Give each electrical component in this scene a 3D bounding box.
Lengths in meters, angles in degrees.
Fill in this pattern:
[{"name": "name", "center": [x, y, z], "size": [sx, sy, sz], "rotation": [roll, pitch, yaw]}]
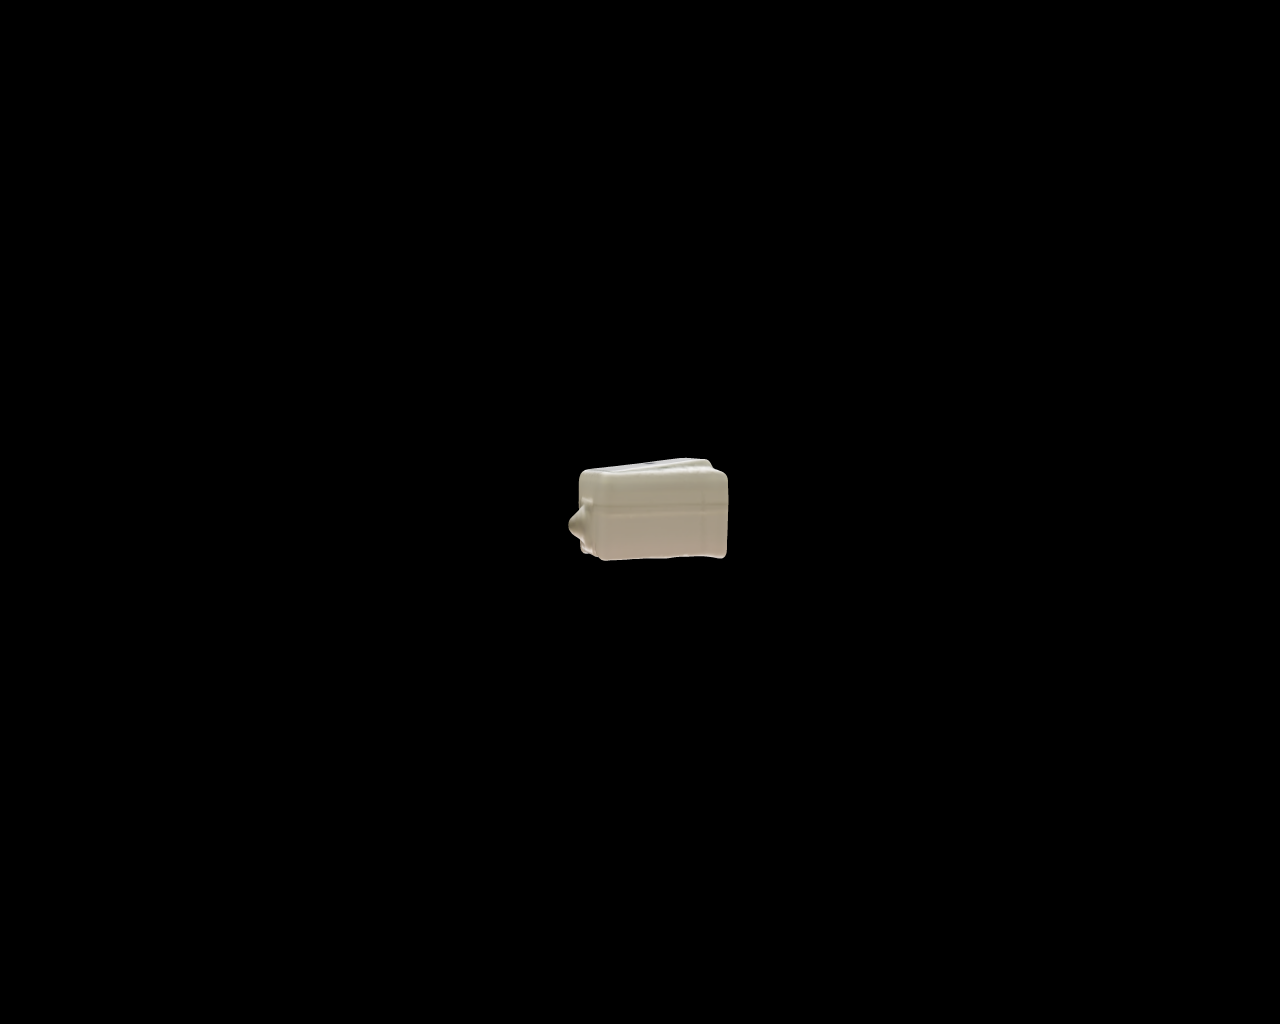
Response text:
[{"name": "electrical component", "center": [0.001, -0.003, 0.650], "size": [0.096, 0.061, 0.062], "rotation": [-1, 4, -15]}]
